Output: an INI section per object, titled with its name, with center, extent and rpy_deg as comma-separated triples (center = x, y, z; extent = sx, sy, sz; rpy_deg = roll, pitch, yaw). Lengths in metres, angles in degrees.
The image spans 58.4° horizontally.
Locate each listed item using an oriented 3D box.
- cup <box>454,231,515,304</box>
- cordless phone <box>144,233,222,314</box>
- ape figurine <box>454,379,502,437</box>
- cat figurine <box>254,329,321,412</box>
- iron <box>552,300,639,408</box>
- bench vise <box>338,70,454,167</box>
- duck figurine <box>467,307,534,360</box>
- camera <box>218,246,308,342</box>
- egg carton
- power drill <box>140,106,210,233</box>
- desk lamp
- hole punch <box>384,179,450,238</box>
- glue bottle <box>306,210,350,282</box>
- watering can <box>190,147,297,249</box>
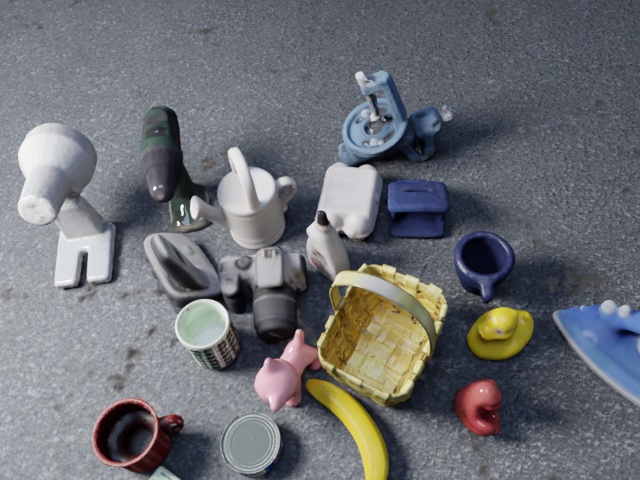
[cup]
center = 0.254, 0.058, 0.901
extent = 0.091, 0.095, 0.118
rpy_deg = 0, 58, 5
[cordless phone]
center = -0.234, 0.023, 0.913
extent = 0.094, 0.185, 0.147
rpy_deg = -33, 61, -15
[ape figurine]
center = 0.228, 0.227, 0.801
extent = 0.076, 0.092, 0.078
rpy_deg = 28, 65, 21
[cat figurine]
center = -0.051, 0.190, 0.833
extent = 0.067, 0.118, 0.128
rpy_deg = 20, 62, 17
[iron]
center = 0.460, 0.149, 0.799
extent = 0.257, 0.141, 0.119
rpy_deg = 32, 66, 22
[bench vise]
center = 0.128, -0.229, 1.016
extent = 0.207, 0.220, 0.121
rpy_deg = -27, 60, -11
[duck figurine]
center = 0.275, 0.130, 0.860
extent = 0.104, 0.086, 0.077
rpy_deg = -21, 59, -8
[camera]
center = -0.090, 0.087, 0.911
extent = 0.143, 0.101, 0.136
rpy_deg = -6, 58, 1
[egg carton]
center = 0.053, -0.069, 1.013
extent = 0.107, 0.069, 0.150
rpy_deg = 6, 59, 9
[power drill]
center = -0.249, -0.107, 0.982
extent = 0.075, 0.209, 0.229
rpy_deg = -15, 58, -4
[desk lamp]
center = -0.427, -0.058, 0.964
extent = 0.118, 0.214, 0.203
rpy_deg = -10, 58, -1
[hole punch]
center = 0.166, -0.066, 0.988
extent = 0.108, 0.091, 0.101
rpy_deg = 0, 58, 5
[glue bottle]
center = 0.008, 0.003, 0.911
extent = 0.078, 0.173, 0.037
rpy_deg = 36, 68, 24
[watering can]
center = -0.126, -0.070, 0.956
extent = 0.173, 0.194, 0.100
rpy_deg = -39, 63, -18
